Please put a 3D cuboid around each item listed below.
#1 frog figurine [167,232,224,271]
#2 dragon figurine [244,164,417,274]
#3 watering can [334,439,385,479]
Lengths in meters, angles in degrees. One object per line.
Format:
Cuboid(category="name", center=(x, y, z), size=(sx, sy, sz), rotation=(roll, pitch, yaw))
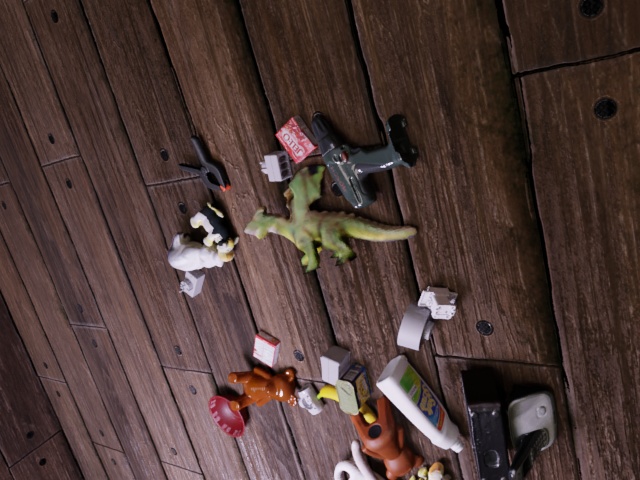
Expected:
Cuboid(category="frog figurine", center=(-0.361, 0.051, 1.513), size=(0.160, 0.124, 0.135), rotation=(31, 159, 9))
Cuboid(category="dragon figurine", center=(0.004, -0.061, 1.215), size=(0.407, 0.123, 0.242), rotation=(-19, 93, 23))
Cuboid(category="watering can", center=(0.140, 0.687, 1.426), size=(0.226, 0.106, 0.339), rotation=(32, 140, 21))
